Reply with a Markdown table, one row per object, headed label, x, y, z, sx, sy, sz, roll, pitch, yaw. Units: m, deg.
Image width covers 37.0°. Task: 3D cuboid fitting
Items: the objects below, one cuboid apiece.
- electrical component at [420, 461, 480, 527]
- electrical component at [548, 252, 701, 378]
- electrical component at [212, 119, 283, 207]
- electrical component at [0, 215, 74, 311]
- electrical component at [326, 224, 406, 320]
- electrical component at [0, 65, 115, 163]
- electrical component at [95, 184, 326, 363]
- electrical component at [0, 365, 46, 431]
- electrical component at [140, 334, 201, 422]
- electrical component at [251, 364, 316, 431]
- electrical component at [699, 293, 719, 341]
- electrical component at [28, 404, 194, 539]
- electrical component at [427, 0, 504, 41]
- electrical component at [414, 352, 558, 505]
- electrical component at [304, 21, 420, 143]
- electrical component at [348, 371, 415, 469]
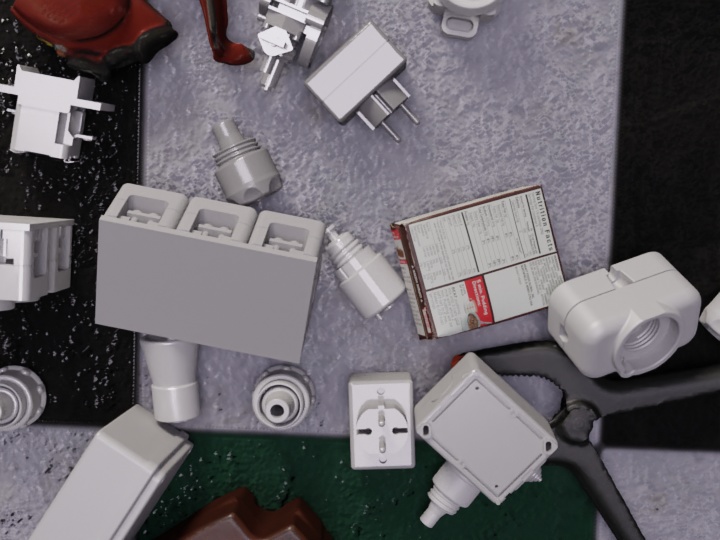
| label | x | y | z | sx | sy | sz | roll | pitch | yaw |
| --- | --- | --- | --- | --- | --- | --- | --- | --- | --- |
| electrical component | 0.068 | 0.166 | 0.805 | 0.035 | 0.035 | 0.061 | 37 | 97 | -2 |
| electrical component | 0.190 | 0.034 | 0.763 | 0.095 | 0.059 | 0.053 | -18 | 132 | -13 |
| electrical component | -0.087 | -0.079 | 0.784 | 0.043 | 0.043 | 0.062 | -26 | 93 | 3 |
| electrical component | -0.311 | -0.010 | 0.762 | 0.186 | 0.105 | 0.060 | 3 | 95 | 1 |
| electrical component | 0.000 | 0.000 | 0.790 | 0.040 | 0.040 | 0.078 | -38 | 93 | 4 |
| electrical component | -0.226 | -0.113 | 0.785 | 0.081 | 0.042 | 0.063 | 11 | 96 | 1 |
| electrical component | -0.106 | 0.000 | 0.770 | 0.150 | 0.061 | 0.089 | 11 | 122 | 0 |
| electrical component | -0.262 | 0.098 | 0.791 | 0.048 | 0.062 | 0.048 | 0 | 95 | 1 |
| electrical component | -0.138 | 0.080 | 0.799 | 0.044 | 0.044 | 0.065 | -4 | 99 | 1 |
| electrical component | -0.058 | 0.097 | 0.788 | 0.048 | 0.062 | 0.048 | 0 | 95 | 1 |
| electrical component | 0.283 | 0.027 | 0.786 | 0.043 | 0.043 | 0.062 | 41 | 93 | -2 |
| electrical component | -0.179 | 0.162 | 0.772 | 0.056 | 0.108 | 0.108 | 33 | 94 | 1 |
| electrical component | 0.078 | -0.207 | 0.764 | 0.058 | 0.057 | 0.078 | 11 | 95 | 0 |
| electrical component | 0.092 | 0.113 | 0.759 | 0.096 | 0.061 | 0.061 | 43 | 99 | -6 |
| electrical component | 0.010 | -0.127 | 0.777 | 0.066 | 0.047 | 0.076 | -42 | 92 | 4 |
| electrical component | 0.016 | 0.113 | 0.781 | 0.047 | 0.076 | 0.065 | -2 | 94 | 1 |
